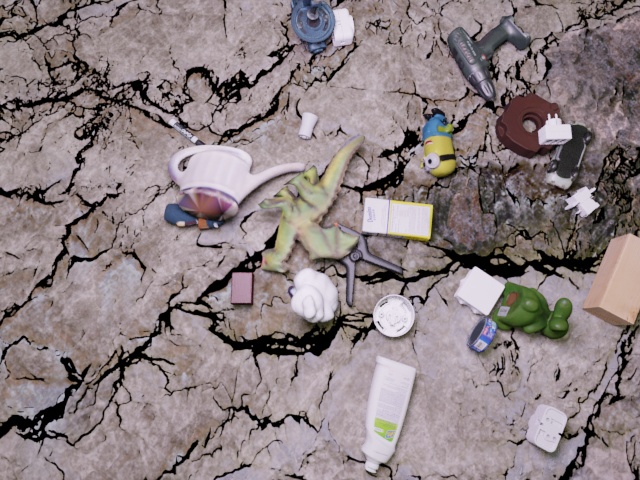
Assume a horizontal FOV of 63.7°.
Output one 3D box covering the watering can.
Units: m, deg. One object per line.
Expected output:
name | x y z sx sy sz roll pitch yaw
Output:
watering can | -0.220 -0.151 1.303 0.348 0.101 0.230 8 53 1

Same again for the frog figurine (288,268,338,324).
frog figurine | -0.015 0.131 1.226 0.123 0.157 0.139 -20 79 -7

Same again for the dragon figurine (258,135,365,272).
dragon figurine | 0.004 -0.065 1.300 0.410 0.122 0.243 -35 87 0
